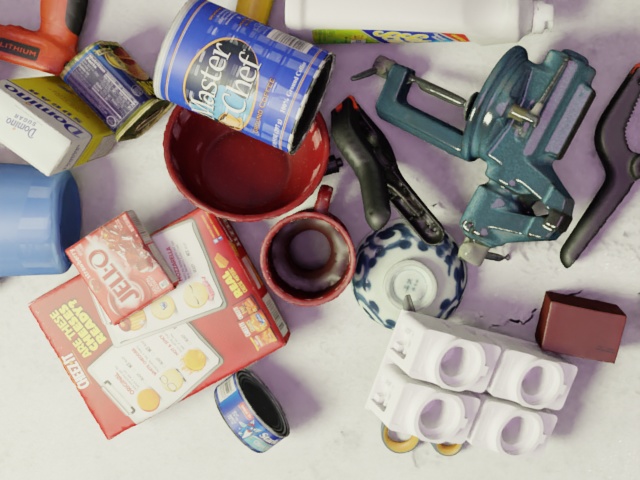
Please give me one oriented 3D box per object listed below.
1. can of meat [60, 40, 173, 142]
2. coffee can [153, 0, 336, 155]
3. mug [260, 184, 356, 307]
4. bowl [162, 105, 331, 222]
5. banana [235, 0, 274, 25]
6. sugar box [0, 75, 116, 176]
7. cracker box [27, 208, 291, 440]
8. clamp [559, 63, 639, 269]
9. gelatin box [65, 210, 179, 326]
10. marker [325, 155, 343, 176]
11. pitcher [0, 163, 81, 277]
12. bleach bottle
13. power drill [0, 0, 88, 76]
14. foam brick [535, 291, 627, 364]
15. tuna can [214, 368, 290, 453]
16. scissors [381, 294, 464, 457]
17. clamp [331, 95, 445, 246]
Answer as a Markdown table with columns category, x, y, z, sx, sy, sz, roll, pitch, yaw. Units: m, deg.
| category | x | y | z | sx | sy | sz | roll | pitch | yaw |
| --- | --- | --- | --- | --- | --- | --- | --- | --- | --- |
| can of meat | -0.197 | -0.147 | 1.043 | 0.057 | 0.102 | 0.084 | -43 | 92 | 10 |
| coffee can | -0.069 | -0.153 | 0.992 | 0.140 | 0.102 | 0.103 | 24 | 99 | 5 |
| mug | -0.007 | 0.001 | 1.065 | 0.093 | 0.081 | 0.117 | 12 | 99 | 2 |
| bowl | -0.072 | -0.083 | 1.050 | 0.162 | 0.055 | 0.162 | 1 | 68 | -4 |
| banana | -0.051 | -0.262 | 1.030 | 0.037 | 0.069 | 0.198 | 17 | 121 | -12 |
| sugar box | -0.254 | -0.113 | 1.013 | 0.093 | 0.176 | 0.048 | 36 | 99 | -3 |
| cracker box | -0.160 | 0.079 | 1.091 | 0.214 | 0.072 | 0.164 | -29 | 94 | 8 |
| clamp | 0.311 | -0.067 | 1.059 | 0.164 | 0.036 | 0.210 | -9 | 100 | 4 |
| gelatin box | -0.191 | 0.027 | 1.035 | 0.073 | 0.030 | 0.089 | -32 | 91 | 8 |
| marker | -0.035 | -0.062 | 1.089 | 0.121 | 0.020 | 0.020 | -17 | 98 | 5 |
| pitcher | -0.368 | -0.012 | 1.068 | 0.243 | 0.149 | 0.145 | 1 | 75 | 0 |
| bleach bottle | 0.096 | -0.218 | 1.014 | 0.251 | 0.102 | 0.068 | 3 | 89 | 3 |
| power drill | -0.284 | -0.267 | 1.051 | 0.184 | 0.057 | 0.188 | 18 | 99 | 0 |
| foam brick | 0.262 | 0.088 | 1.079 | 0.078 | 0.051 | 0.053 | 12 | 100 | 1 |
| tuna can | -0.070 | 0.175 | 1.094 | 0.034 | 0.086 | 0.086 | -38 | 95 | 10 |
| scissors | 0.085 | 0.148 | 1.086 | 0.096 | 0.016 | 0.201 | -20 | 116 | 16 |
| clamp | 0.051 | -0.068 | 1.029 | 0.039 | 0.120 | 0.171 | -39 | 71 | 18 |
